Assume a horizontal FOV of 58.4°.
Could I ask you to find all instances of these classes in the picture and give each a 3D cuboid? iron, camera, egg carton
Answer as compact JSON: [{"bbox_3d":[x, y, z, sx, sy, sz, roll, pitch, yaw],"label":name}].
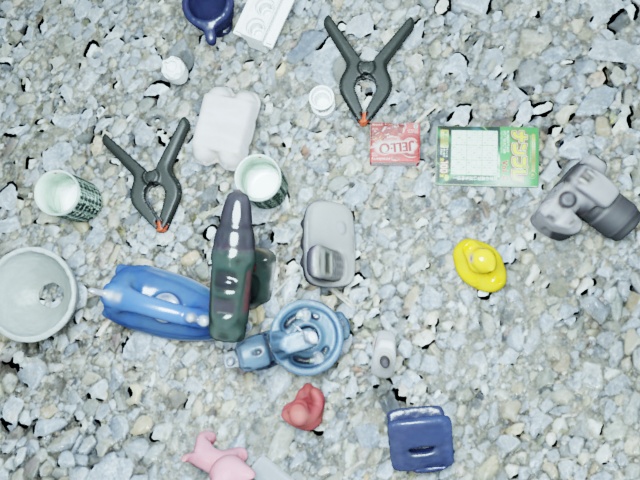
[{"bbox_3d":[-0.253,0.116,0.967,0.258,0.141,0.119,14,85,6],"label":"iron"},{"bbox_3d":[0.449,-0.052,0.946,0.136,0.101,0.143,41,89,8],"label":"camera"},{"bbox_3d":[-0.169,-0.200,1.029,0.107,0.069,0.150,12,85,6],"label":"egg carton"}]

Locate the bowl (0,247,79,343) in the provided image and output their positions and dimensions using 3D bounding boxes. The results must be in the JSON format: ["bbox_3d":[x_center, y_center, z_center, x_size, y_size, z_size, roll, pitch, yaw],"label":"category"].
[{"bbox_3d":[-0.500,0.097,1.023,0.167,0.075,0.167,0,84,5],"label":"bowl"}]

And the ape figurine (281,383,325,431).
[{"bbox_3d":[-0.029,0.285,0.955,0.077,0.092,0.076,-15,83,3],"label":"ape figurine"}]

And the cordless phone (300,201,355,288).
[{"bbox_3d":[0.009,0.003,0.934,0.094,0.185,0.148,-4,83,5],"label":"cordless phone"}]

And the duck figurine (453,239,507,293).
[{"bbox_3d":[0.272,0.041,0.958,0.077,0.086,0.104,-40,82,0],"label":"duck figurine"}]

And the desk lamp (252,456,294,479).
[{"bbox_3d":[-0.061,0.460,0.877,0.203,0.213,0.118,36,88,8],"label":"desk lamp"}]

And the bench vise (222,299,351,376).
[{"bbox_3d":[-0.052,0.176,0.904,0.207,0.220,0.121,-35,82,1],"label":"bench vise"}]

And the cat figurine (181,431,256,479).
[{"bbox_3d":[-0.167,0.376,0.944,0.127,0.118,0.067,21,86,7],"label":"cat figurine"}]

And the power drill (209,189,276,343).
[{"bbox_3d":[-0.128,0.048,0.929,0.075,0.208,0.230,5,84,6],"label":"power drill"}]

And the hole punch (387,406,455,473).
[{"bbox_3d":[0.166,0.330,0.934,0.108,0.091,0.101,-8,83,4],"label":"hole punch"}]

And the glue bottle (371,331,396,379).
[{"bbox_3d":[0.102,0.187,0.913,0.037,0.173,0.078,6,84,6],"label":"glue bottle"}]

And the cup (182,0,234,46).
[{"bbox_3d":[-0.191,-0.398,1.039,0.091,0.095,0.118,-7,83,4],"label":"cup"}]
